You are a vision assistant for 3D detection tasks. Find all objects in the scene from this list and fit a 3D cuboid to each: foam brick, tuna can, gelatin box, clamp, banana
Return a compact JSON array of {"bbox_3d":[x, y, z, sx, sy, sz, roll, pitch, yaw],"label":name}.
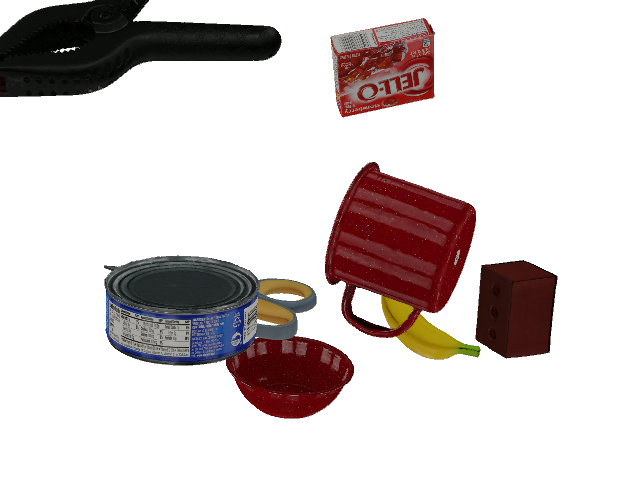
[{"bbox_3d":[0.182,0.063,0.995,0.051,0.078,0.053,-7,19,-26],"label":"foam brick"},{"bbox_3d":[-0.077,0.038,0.597,0.086,0.034,0.086,3,18,-1],"label":"tuna can"},{"bbox_3d":[0.056,-0.153,0.947,0.089,0.030,0.073,-12,-41,-4],"label":"gelatin box"},{"bbox_3d":[-0.145,-0.146,0.774,0.209,0.036,0.165,-32,52,-31],"label":"clamp"},{"bbox_3d":[0.107,0.087,1.215,0.069,0.037,0.198,6,24,-24],"label":"banana"}]

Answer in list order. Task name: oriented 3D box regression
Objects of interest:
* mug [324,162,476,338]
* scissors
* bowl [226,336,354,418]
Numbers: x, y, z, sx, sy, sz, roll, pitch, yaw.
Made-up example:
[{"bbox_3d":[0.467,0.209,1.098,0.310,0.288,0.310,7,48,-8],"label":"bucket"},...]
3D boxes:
[{"bbox_3d":[0.055,0.012,0.752,0.081,0.117,0.093,20,0,16],"label":"mug"},{"bbox_3d":[-0.088,0.040,0.929,0.202,0.016,0.096,21,30,37],"label":"scissors"},{"bbox_3d":[-0.040,0.179,1.348,0.162,0.055,0.162,4,21,-2],"label":"bowl"}]
